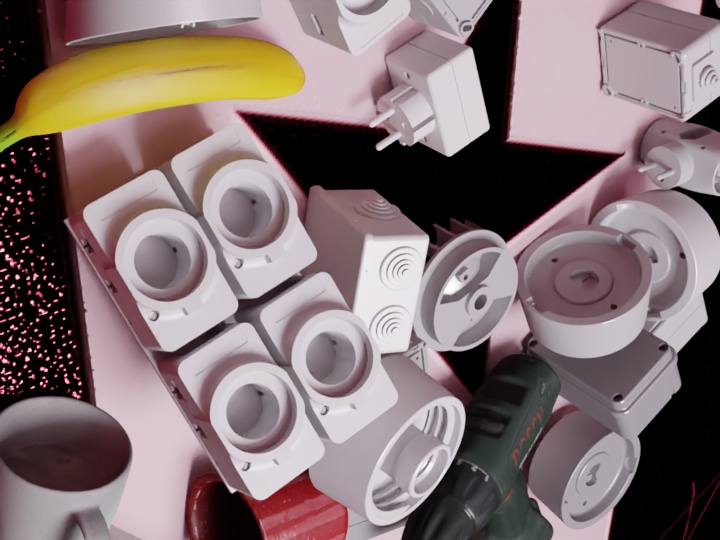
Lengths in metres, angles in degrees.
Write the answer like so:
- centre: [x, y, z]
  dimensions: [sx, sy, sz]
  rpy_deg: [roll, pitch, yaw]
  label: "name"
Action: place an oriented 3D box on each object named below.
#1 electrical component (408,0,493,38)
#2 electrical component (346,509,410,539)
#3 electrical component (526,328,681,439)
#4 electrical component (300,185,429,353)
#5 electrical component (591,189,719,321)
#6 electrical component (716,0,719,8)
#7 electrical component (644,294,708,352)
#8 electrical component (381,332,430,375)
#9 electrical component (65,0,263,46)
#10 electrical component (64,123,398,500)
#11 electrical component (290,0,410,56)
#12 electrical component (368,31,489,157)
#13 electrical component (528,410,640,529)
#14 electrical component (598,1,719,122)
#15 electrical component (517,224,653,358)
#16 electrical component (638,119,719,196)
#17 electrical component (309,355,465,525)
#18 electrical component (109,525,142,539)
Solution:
- centre: [0.058, -0.203, 0.662]
  dimensions: [0.096, 0.061, 0.062]
  rpy_deg: [-54, 137, -3]
  label: "electrical component"
- centre: [-0.001, 0.170, 0.827]
  dimensions: [0.096, 0.062, 0.061]
  rpy_deg: [-10, 120, -38]
  label: "electrical component"
- centre: [0.209, 0.080, 0.926]
  dimensions: [0.078, 0.113, 0.057]
  rpy_deg: [-44, 138, -13]
  label: "electrical component"
- centre: [0.000, 0.000, 0.703]
  dimensions: [0.048, 0.100, 0.099]
  rpy_deg: [-3, 116, -26]
  label: "electrical component"
- centre: [0.255, -0.017, 0.918]
  dimensions: [0.060, 0.108, 0.108]
  rpy_deg: [-25, 128, -37]
  label: "electrical component"
- centre: [0.323, -0.234, 0.881]
  dimensions: [0.042, 0.064, 0.081]
  rpy_deg: [-54, 137, -4]
  label: "electrical component"
- centre: [0.265, 0.046, 0.993]
  dimensions: [0.096, 0.062, 0.061]
  rpy_deg: [-43, 135, -14]
  label: "electrical component"
- centre: [0.012, 0.089, 0.792]
  dimensions: [0.062, 0.061, 0.096]
  rpy_deg: [-30, 131, -26]
  label: "electrical component"
- centre: [-0.098, -0.139, 0.537]
  dimensions: [0.099, 0.099, 0.064]
  rpy_deg: [-16, 117, -35]
  label: "electrical component"
- centre: [-0.070, 0.023, 0.614]
  dimensions: [0.105, 0.060, 0.186]
  rpy_deg: [-33, 100, -22]
  label: "electrical component"
- centre: [-0.012, -0.175, 0.619]
  dimensions: [0.050, 0.056, 0.089]
  rpy_deg: [-42, 135, -16]
  label: "electrical component"
- centre: [0.038, -0.107, 0.711]
  dimensions: [0.077, 0.047, 0.065]
  rpy_deg: [-36, 132, -19]
  label: "electrical component"
- centre: [0.208, 0.184, 1.023]
  dimensions: [0.108, 0.060, 0.108]
  rpy_deg: [-21, 126, -32]
  label: "electrical component"
- centre: [0.240, -0.161, 0.824]
  dimensions: [0.061, 0.096, 0.061]
  rpy_deg: [-35, 132, -23]
  label: "electrical component"
- centre: [0.183, 0.022, 0.877]
  dimensions: [0.108, 0.108, 0.060]
  rpy_deg: [-38, 140, -19]
  label: "electrical component"
- centre: [0.268, -0.091, 0.905]
  dimensions: [0.079, 0.077, 0.043]
  rpy_deg: [-21, 127, -32]
  label: "electrical component"
- centre: [0.025, 0.118, 0.716]
  dimensions: [0.108, 0.060, 0.108]
  rpy_deg: [-33, 140, -34]
  label: "electrical component"
- centre: [-0.125, 0.245, 0.728]
  dimensions: [0.060, 0.105, 0.186]
  rpy_deg: [-51, 137, -6]
  label: "electrical component"
